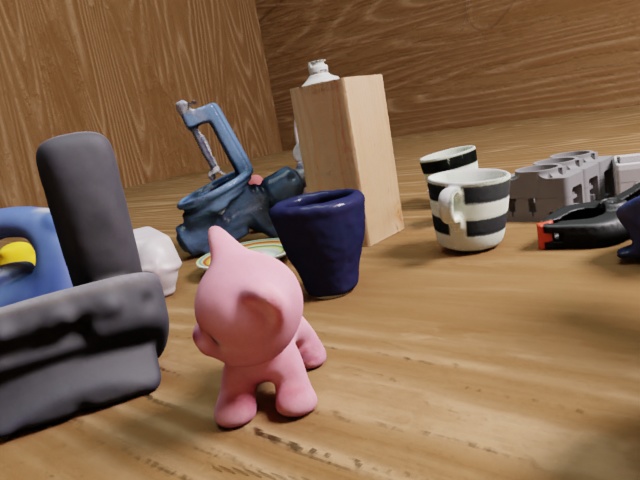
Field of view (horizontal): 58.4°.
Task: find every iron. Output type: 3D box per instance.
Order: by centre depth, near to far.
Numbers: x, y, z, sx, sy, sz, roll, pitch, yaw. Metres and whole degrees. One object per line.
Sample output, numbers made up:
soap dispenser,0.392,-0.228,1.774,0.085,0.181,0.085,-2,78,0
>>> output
iron,-0.307,0.035,0.549,0.258,0.141,0.119,-7,13,13

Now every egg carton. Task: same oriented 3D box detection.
egg carton,-0.225,0.030,0.677,0.107,0.069,0.150,-16,14,-26

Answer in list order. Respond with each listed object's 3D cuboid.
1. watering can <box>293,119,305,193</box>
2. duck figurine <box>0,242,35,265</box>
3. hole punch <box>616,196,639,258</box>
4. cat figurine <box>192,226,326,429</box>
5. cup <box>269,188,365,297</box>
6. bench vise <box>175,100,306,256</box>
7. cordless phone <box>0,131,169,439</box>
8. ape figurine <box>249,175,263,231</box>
watering can,0.005,-0.157,1.052,0.101,0.194,0.173,-10,12,1
duck figurine,-0.347,0.046,0.662,0.077,0.086,0.104,-8,12,7
hole punch,0.311,-0.030,0.472,0.109,0.091,0.101,-14,13,-17
cat figurine,-0.039,0.044,0.351,0.067,0.118,0.128,-9,12,4
cup,0.005,0.002,0.561,0.091,0.095,0.118,-8,12,8
bench vise,-0.121,-0.100,0.832,0.208,0.220,0.121,-17,14,-30
cordless phone,-0.190,0.025,0.401,0.148,0.185,0.093,-17,14,-28
ape figurine,-0.099,-0.062,0.944,0.078,0.092,0.075,-19,15,-35
